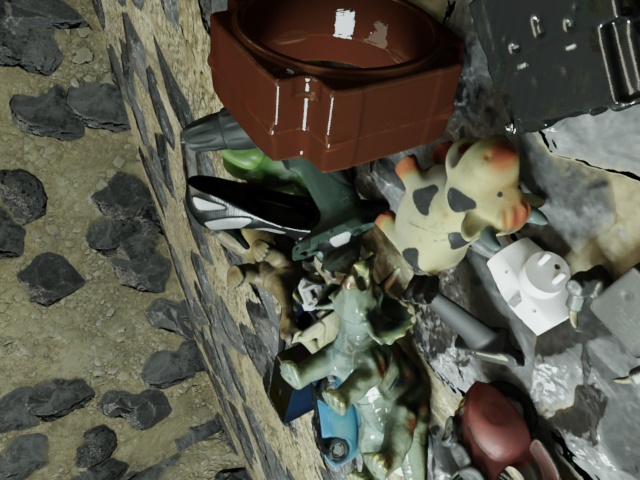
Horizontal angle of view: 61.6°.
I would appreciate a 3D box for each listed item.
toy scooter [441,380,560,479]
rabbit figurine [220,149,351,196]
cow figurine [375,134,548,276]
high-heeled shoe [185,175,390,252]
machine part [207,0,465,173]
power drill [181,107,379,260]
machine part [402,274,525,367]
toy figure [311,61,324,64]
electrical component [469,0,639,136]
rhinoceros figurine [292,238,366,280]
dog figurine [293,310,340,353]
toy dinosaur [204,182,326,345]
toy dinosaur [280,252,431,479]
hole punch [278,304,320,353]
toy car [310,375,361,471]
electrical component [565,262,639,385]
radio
[{"bbox_3d":[0.185,0.242,0.551,0.184,0.135,0.075,60,158,24],"label":"toy scooter"},{"bbox_3d":[-0.046,-0.099,0.757,0.170,0.121,0.159,22,147,0],"label":"rabbit figurine"},{"bbox_3d":[0.128,-0.027,0.511,0.127,0.085,0.194,58,158,21],"label":"cow figurine"},{"bbox_3d":[-0.046,-0.052,0.694,0.086,0.249,0.145,-88,-23,-44],"label":"high-heeled shoe"},{"bbox_3d":[0.013,-0.163,0.498,0.202,0.201,0.087,53,150,34],"label":"machine part"},{"bbox_3d":[-0.032,-0.083,0.640,0.086,0.232,0.207,48,-159,-76],"label":"power drill"},{"bbox_3d":[0.150,0.088,0.568,0.139,0.039,0.084,39,168,-12],"label":"machine part"},{"bbox_3d":[-0.061,-0.249,0.747,0.180,0.089,0.082,-149,58,-61],"label":"toy figure"},{"bbox_3d":[0.165,-0.146,0.360,0.115,0.058,0.134,-5,106,65],"label":"electrical component"},{"bbox_3d":[-0.002,-0.002,0.815,0.112,0.073,0.190,62,168,-25],"label":"rhinoceros figurine"},{"bbox_3d":[0.058,0.197,0.872,0.190,0.121,0.172,53,160,2],"label":"dog figurine"},{"bbox_3d":[-0.098,0.004,0.925,0.198,0.105,0.472,43,-165,-41],"label":"toy dinosaur"},{"bbox_3d":[0.086,0.203,0.724,0.131,0.192,0.404,-1,120,53],"label":"toy dinosaur"},{"bbox_3d":[-0.039,0.164,1.075,0.142,0.092,0.116,96,173,-53],"label":"hole punch"},{"bbox_3d":[0.041,0.251,0.809,0.109,0.103,0.161,-152,56,-76],"label":"toy car"},{"bbox_3d":[0.234,0.060,0.399,0.102,0.045,0.078,59,157,22],"label":"electrical component"},{"bbox_3d":[-0.021,0.267,1.039,0.073,0.131,0.229,58,155,26],"label":"radio"}]
